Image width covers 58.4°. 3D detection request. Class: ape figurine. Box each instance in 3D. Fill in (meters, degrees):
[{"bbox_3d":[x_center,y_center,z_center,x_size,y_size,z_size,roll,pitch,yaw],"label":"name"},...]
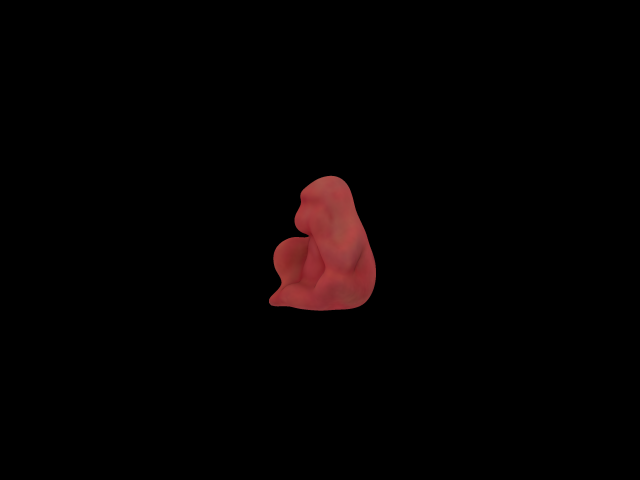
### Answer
[{"bbox_3d":[0.004,0.001,0.400,0.076,0.092,0.077,-2,7,-18],"label":"ape figurine"}]
